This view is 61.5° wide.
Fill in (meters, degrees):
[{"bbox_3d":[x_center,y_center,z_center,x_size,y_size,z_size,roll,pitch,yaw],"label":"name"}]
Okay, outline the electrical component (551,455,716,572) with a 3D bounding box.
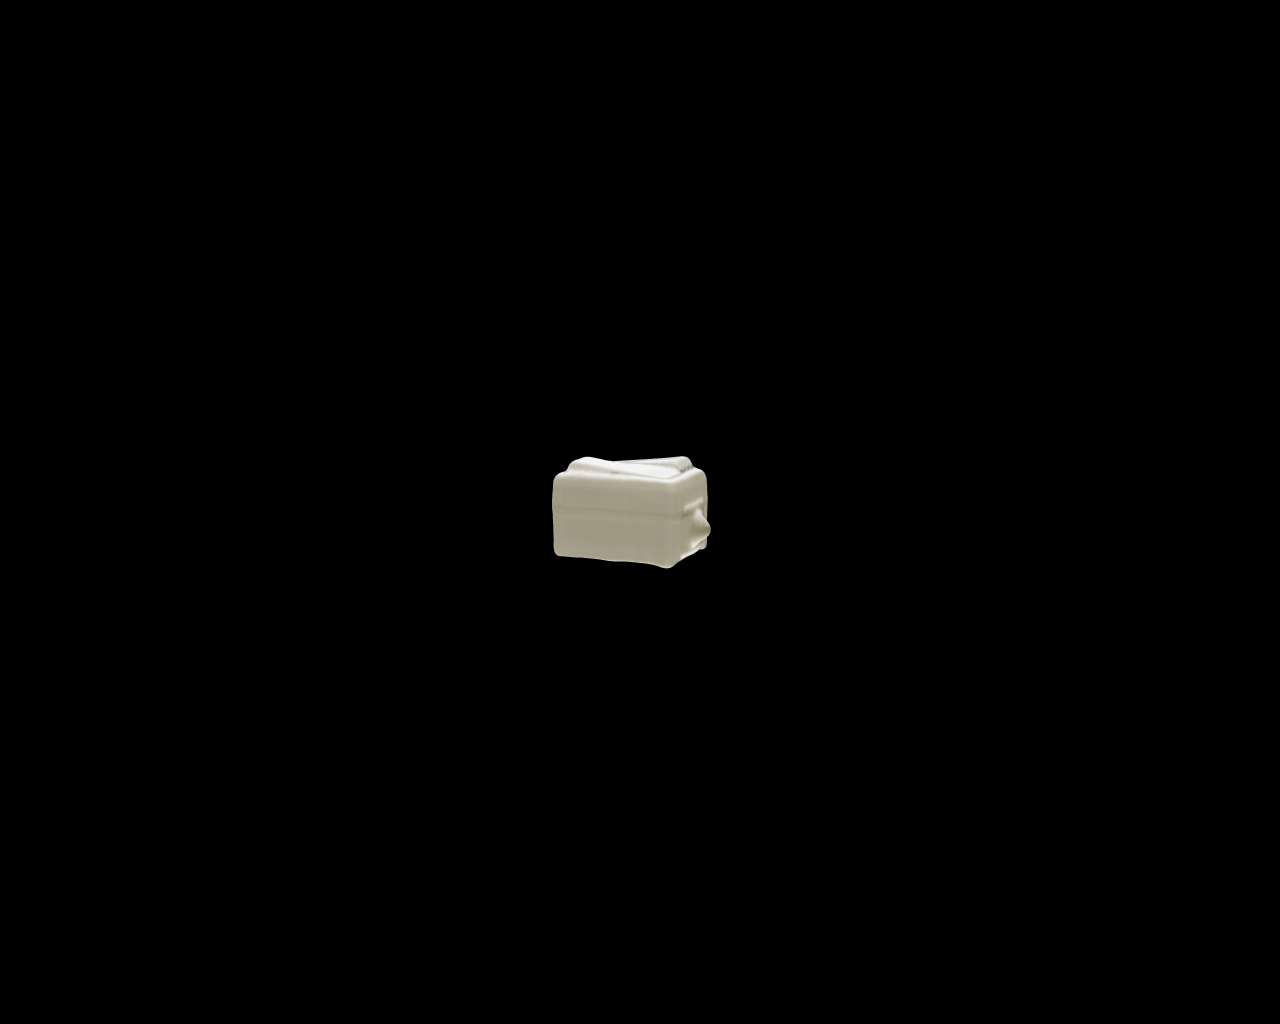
[{"bbox_3d":[0.001,-0.003,0.650,0.096,0.061,0.062,5,12,24],"label":"electrical component"}]
